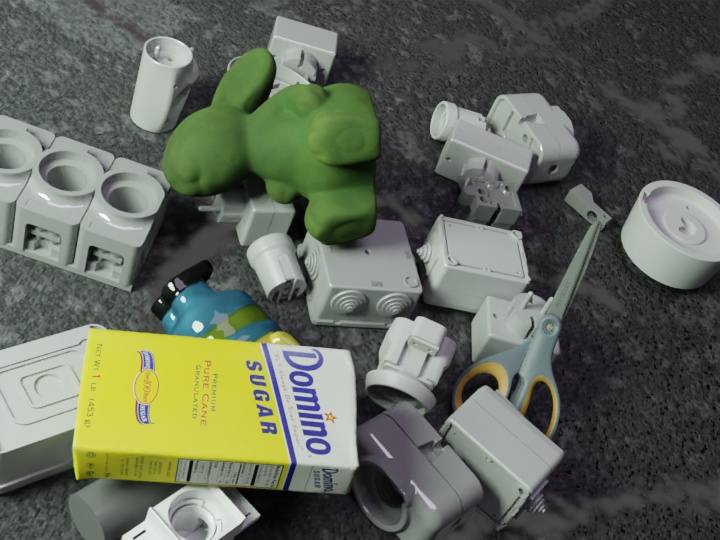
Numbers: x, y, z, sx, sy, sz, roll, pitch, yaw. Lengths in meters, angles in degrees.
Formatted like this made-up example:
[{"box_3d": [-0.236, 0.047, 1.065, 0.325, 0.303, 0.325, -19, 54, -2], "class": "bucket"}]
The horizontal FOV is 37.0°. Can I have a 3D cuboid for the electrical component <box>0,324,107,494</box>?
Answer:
[{"box_3d": [-0.213, 0.094, 0.727, 0.113, 0.057, 0.078, -17, 57, -34], "class": "electrical component"}]

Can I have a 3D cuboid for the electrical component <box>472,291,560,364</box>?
[{"box_3d": [0.138, 0.046, 0.909, 0.066, 0.076, 0.047, 15, 45, -10], "class": "electrical component"}]

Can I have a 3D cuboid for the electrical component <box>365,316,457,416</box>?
[{"box_3d": [0.038, 0.078, 0.842, 0.058, 0.078, 0.057, 25, 63, 0], "class": "electrical component"}]

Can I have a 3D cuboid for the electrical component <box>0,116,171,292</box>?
[{"box_3d": [-0.236, -0.057, 0.856, 0.150, 0.061, 0.089, 19, 44, -5], "class": "electrical component"}]

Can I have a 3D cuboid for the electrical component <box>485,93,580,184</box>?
[{"box_3d": [0.181, -0.137, 1.116, 0.059, 0.053, 0.095, -8, 53, -29], "class": "electrical component"}]

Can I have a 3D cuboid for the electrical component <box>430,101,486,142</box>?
[{"box_3d": [0.101, -0.148, 1.103, 0.046, 0.040, 0.040, 12, 45, -20], "class": "electrical component"}]

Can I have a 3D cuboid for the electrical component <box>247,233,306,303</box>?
[{"box_3d": [-0.068, -0.001, 0.893, 0.040, 0.040, 0.046, -8, 58, -29], "class": "electrical component"}]

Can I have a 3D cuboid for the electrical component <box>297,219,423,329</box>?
[{"box_3d": [0.000, 0.000, 0.913, 0.100, 0.048, 0.099, 4, 47, -20], "class": "electrical component"}]

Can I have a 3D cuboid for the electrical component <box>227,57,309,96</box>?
[{"box_3d": [-0.082, -0.156, 1.013, 0.099, 0.064, 0.099, 12, 45, -12], "class": "electrical component"}]

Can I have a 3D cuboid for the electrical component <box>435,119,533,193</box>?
[{"box_3d": [0.118, -0.095, 1.054, 0.083, 0.047, 0.075, 23, 44, -1], "class": "electrical component"}]

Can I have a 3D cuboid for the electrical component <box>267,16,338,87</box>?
[{"box_3d": [-0.061, -0.208, 1.083, 0.066, 0.047, 0.076, 14, 45, -10], "class": "electrical component"}]

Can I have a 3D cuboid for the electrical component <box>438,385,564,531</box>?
[{"box_3d": [0.107, 0.144, 0.812, 0.096, 0.061, 0.061, 41, 48, 15], "class": "electrical component"}]

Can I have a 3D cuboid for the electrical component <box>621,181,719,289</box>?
[{"box_3d": [0.312, -0.029, 1.065, 0.108, 0.060, 0.108, 12, 46, -13], "class": "electrical component"}]

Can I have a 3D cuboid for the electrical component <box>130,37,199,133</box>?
[{"box_3d": [-0.174, -0.178, 0.986, 0.043, 0.077, 0.079, 28, 44, 3], "class": "electrical component"}]

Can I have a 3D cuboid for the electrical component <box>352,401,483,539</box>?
[{"box_3d": [0.033, 0.151, 0.781, 0.059, 0.053, 0.095, -24, 62, -38], "class": "electrical component"}]

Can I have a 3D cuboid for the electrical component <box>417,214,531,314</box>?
[{"box_3d": [0.091, -0.001, 0.942, 0.096, 0.061, 0.061, 11, 45, -16], "class": "electrical component"}]

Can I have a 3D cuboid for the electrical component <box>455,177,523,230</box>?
[{"box_3d": [0.117, -0.052, 1.006, 0.066, 0.055, 0.048, 7, 47, -18], "class": "electrical component"}]

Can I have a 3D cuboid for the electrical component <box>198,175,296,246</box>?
[{"box_3d": [-0.104, -0.060, 0.926, 0.077, 0.047, 0.065, -1, 51, -24], "class": "electrical component"}]

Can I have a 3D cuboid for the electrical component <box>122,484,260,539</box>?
[{"box_3d": [-0.110, 0.172, 0.693, 0.042, 0.063, 0.081, 43, 47, 20], "class": "electrical component"}]
